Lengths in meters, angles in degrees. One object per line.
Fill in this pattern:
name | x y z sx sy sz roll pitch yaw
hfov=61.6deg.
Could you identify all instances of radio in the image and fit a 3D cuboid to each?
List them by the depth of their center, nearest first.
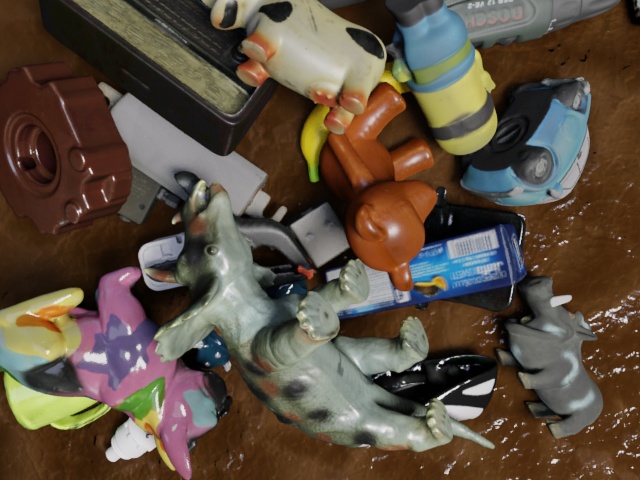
radio | -0.150 -0.204 0.549 0.229 0.073 0.131 37 61 -6

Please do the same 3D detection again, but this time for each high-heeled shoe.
high-heeled shoe | 0.081 0.161 0.610 0.248 0.086 0.145 21 117 -22

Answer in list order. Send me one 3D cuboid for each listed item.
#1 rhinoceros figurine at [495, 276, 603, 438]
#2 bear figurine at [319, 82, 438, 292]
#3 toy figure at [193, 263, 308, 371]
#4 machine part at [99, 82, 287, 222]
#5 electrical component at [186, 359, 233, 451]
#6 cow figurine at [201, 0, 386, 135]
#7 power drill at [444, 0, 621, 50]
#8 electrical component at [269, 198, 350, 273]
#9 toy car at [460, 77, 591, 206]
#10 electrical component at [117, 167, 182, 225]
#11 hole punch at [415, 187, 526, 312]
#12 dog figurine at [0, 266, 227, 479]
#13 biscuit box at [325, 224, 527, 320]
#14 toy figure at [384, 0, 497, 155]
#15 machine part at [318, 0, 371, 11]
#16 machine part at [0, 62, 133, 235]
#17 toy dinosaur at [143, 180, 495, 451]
rhinoceros figurine | 0.274 0.135 0.629 0.112 0.073 0.190 -24 97 2
bear figurine | 0.069 -0.055 0.532 0.132 0.196 0.120 -35 123 6
toy figure | -0.083 0.091 0.621 0.154 0.058 0.064 -40 91 8
machine part | -0.146 -0.086 0.587 0.243 0.079 0.079 35 94 -6
electrical component | -0.170 0.182 0.632 0.119 0.048 0.075 42 93 -5
cow figurine | -0.026 -0.202 0.509 0.195 0.085 0.127 29 68 -5
power drill | 0.191 -0.313 0.577 0.232 0.086 0.207 -19 105 3
electrical component | -0.001 -0.003 0.614 0.102 0.045 0.078 -39 106 1
toy car | 0.240 -0.096 0.595 0.102 0.109 0.161 38 82 -28
electrical component | -0.210 -0.050 0.617 0.094 0.021 0.063 28 95 -5
hole punch | 0.174 0.015 0.615 0.116 0.092 0.142 12 100 26
dog figurine | -0.202 0.145 0.538 0.191 0.108 0.219 -22 85 -32
biscuit box | 0.108 0.035 0.569 0.203 0.063 0.059 -16 84 30
toy figure | 0.124 -0.166 0.549 0.082 0.089 0.180 -6 140 30
machine part | 0.022 -0.281 0.591 0.139 0.039 0.084 -12 88 2
machine part | -0.277 -0.091 0.554 0.180 0.056 0.179 11 112 28
toy dinosaur | -0.004 0.127 0.522 0.192 0.131 0.404 -23 119 34
